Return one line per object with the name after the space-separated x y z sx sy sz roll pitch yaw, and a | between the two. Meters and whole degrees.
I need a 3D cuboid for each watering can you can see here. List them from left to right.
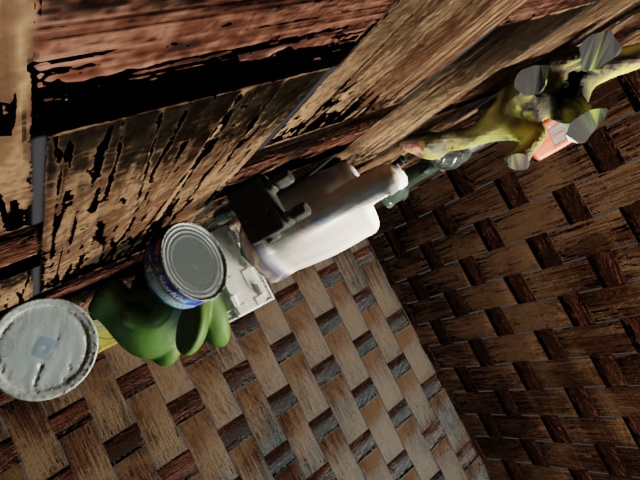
0.002 -0.031 0.615 0.224 0.104 0.348 -27 180 7 | watering can

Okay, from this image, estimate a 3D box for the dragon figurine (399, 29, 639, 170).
0.311 -0.210 0.739 0.410 0.121 0.245 -25 -165 0 | dragon figurine
